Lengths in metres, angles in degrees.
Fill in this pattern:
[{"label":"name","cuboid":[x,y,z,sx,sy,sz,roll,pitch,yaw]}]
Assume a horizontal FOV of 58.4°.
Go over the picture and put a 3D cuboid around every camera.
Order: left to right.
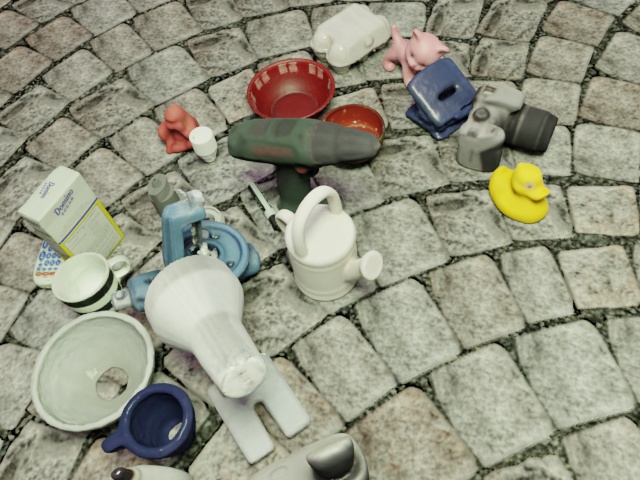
[{"label":"camera","cuboid":[0.310,-0.187,0.938,0.136,0.101,0.143,21,63,18]}]

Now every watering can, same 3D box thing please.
[{"label":"watering can","cuboid":[0.009,0.001,0.799,0.172,0.194,0.101,11,60,13]}]

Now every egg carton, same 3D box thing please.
[{"label":"egg carton","cuboid":[0.061,-0.392,1.111,0.150,0.069,0.107,-39,62,-17]}]

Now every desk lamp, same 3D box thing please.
[{"label":"desk lamp","cuboid":[-0.111,0.144,0.712,0.118,0.214,0.202,-33,61,-14]}]

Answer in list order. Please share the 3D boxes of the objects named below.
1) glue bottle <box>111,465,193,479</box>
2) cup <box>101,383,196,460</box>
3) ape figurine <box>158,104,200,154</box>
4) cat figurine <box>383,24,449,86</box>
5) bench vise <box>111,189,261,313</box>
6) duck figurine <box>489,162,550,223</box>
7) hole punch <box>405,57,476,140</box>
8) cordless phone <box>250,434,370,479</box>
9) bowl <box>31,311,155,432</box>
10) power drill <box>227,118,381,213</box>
[{"label":"glue bottle","cuboid":[-0.202,0.284,0.659,0.078,0.173,0.037,-16,58,-3]},{"label":"cup","cuboid":[-0.207,0.246,0.729,0.118,0.095,0.091,-26,59,-10]},{"label":"ape figurine","cuboid":[-0.249,-0.202,1.014,0.077,0.092,0.076,29,66,22]},{"label":"cat figurine","cuboid":[0.172,-0.345,1.042,0.067,0.118,0.127,-35,61,-15]},{"label":"bench vise","cuboid":[-0.188,0.034,0.785,0.121,0.220,0.208,37,69,25]},{"label":"duck figurine","cuboid":[0.311,-0.086,0.884,0.077,0.086,0.104,-32,60,-13]},{"label":"hole punch","cuboid":[0.215,-0.247,0.991,0.109,0.091,0.101,-37,61,-16]},{"label":"cordless phone","cuboid":[-0.019,0.264,0.644,0.148,0.185,0.094,-26,59,-9]},{"label":"bowl","cuboid":[-0.299,0.187,0.788,0.167,0.075,0.167,-3,58,5]},{"label":"power drill","cuboid":[-0.019,-0.104,0.859,0.229,0.209,0.076,13,60,14]}]
